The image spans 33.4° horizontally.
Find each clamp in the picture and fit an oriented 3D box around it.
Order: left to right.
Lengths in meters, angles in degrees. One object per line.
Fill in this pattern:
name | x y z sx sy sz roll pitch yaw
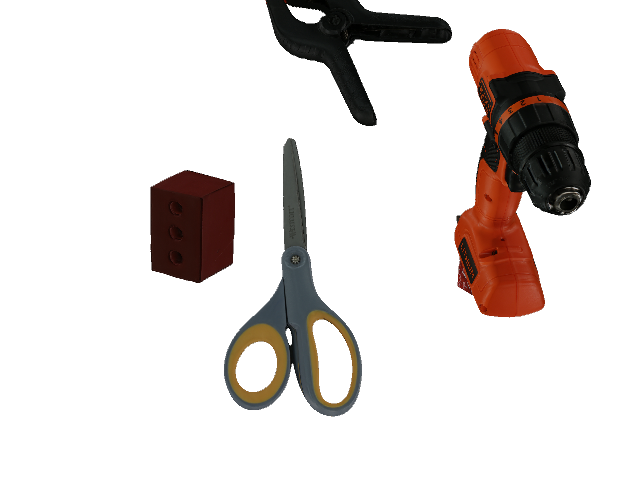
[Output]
clamp | 0.026 -0.185 0.931 0.120 0.171 0.039 -39 -21 -19

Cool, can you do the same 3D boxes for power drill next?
power drill | 0.144 -0.034 0.776 0.057 0.188 0.184 -3 42 -5

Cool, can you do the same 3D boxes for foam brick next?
foam brick | -0.108 -0.012 0.903 0.053 0.078 0.051 14 23 27

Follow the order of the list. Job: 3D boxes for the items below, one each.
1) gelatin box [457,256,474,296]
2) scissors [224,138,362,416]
gelatin box | 0.199 0.028 1.277 0.030 0.089 0.073 -18 32 -31
scissors | -0.032 0.027 0.704 0.096 0.202 0.016 -18 -26 -4
